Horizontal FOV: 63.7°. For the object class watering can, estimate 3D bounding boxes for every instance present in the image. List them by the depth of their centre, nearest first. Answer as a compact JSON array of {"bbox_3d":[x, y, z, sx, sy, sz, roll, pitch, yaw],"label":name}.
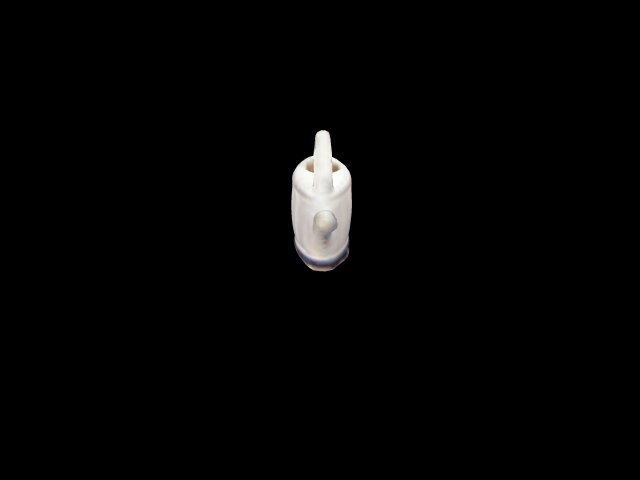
[{"bbox_3d":[0.003,-0.043,0.850,0.104,0.219,0.356,0,33,0],"label":"watering can"}]
